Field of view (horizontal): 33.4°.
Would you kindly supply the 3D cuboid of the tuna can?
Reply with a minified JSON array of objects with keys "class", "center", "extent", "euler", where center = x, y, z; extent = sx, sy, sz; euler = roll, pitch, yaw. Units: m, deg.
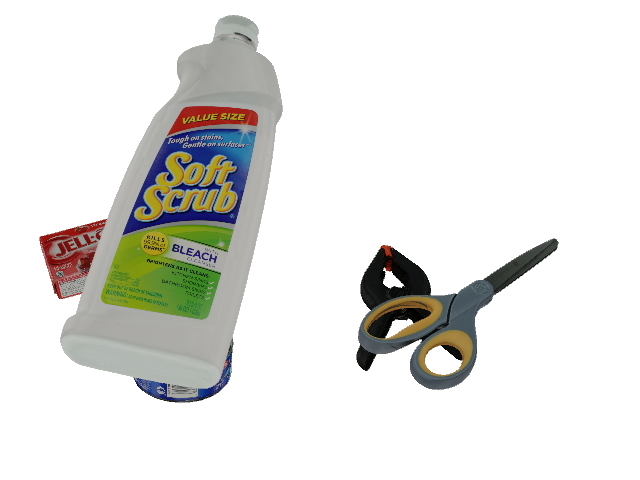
[{"class":"tuna can","center":[-0.117,0.100,0.905],"extent":[0.086,0.034,0.086],"euler":[3,29,-2]}]

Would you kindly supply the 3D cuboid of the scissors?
[{"class":"scissors","center":[0.126,0.055,0.811],"extent":[0.201,0.016,0.096],"euler":[-17,47,-21]}]

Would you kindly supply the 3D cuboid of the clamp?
[{"class":"clamp","center":[0.098,0.075,1.184],"extent":[0.120,0.171,0.039],"euler":[5,-43,-5]}]

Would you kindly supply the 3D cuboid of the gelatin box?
[{"class":"gelatin box","center":[-0.230,0.015,1.069],"extent":[0.089,0.030,0.073],"euler":[-15,43,-16]}]

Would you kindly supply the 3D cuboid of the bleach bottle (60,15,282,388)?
[{"class":"bleach bottle","center":[-0.086,-0.037,0.690],"extent":[0.102,0.250,0.068],"euler":[12,-23,-4]}]
